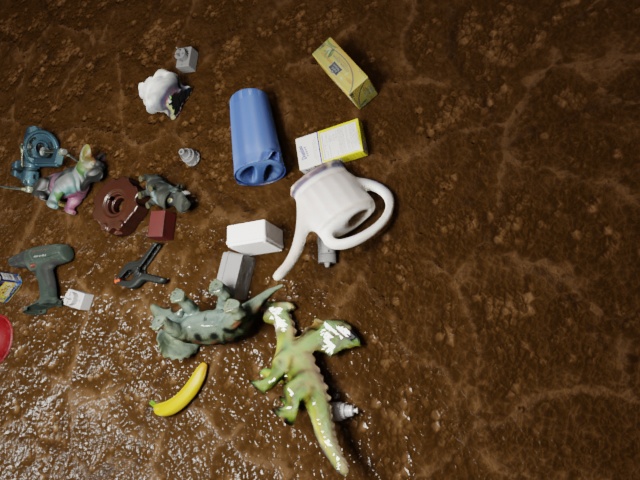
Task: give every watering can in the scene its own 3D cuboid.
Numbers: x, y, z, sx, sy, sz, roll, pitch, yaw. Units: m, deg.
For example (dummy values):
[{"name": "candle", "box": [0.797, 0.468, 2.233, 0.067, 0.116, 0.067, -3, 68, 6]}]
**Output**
[{"name": "watering can", "box": [0.004, -0.061, 1.211, 0.350, 0.102, 0.228, -28, 61, -14]}]

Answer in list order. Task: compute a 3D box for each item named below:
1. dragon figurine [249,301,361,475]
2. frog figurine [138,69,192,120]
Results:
[{"name": "dragon figurine", "box": [-0.012, 0.283, 1.155, 0.415, 0.120, 0.244, 38, 83, 31]}, {"name": "frog figurine", "box": [-0.486, -0.446, 1.538, 0.160, 0.124, 0.135, 28, 108, 14]}]
